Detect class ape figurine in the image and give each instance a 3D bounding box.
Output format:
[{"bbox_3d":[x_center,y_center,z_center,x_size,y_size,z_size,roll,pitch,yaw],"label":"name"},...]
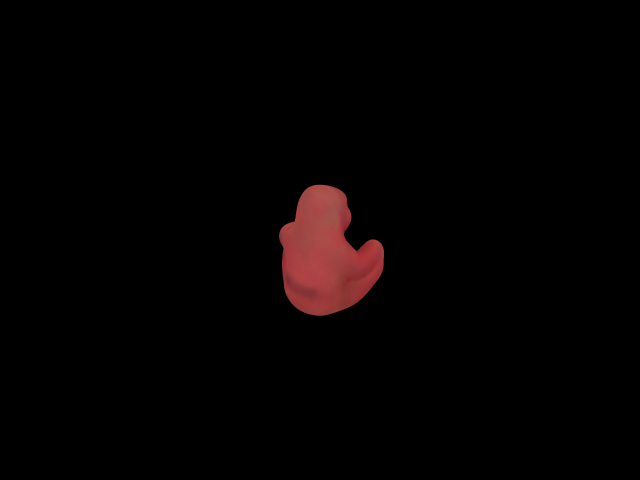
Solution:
[{"bbox_3d":[0.004,0.001,0.400,0.077,0.092,0.076,27,49,27],"label":"ape figurine"}]
